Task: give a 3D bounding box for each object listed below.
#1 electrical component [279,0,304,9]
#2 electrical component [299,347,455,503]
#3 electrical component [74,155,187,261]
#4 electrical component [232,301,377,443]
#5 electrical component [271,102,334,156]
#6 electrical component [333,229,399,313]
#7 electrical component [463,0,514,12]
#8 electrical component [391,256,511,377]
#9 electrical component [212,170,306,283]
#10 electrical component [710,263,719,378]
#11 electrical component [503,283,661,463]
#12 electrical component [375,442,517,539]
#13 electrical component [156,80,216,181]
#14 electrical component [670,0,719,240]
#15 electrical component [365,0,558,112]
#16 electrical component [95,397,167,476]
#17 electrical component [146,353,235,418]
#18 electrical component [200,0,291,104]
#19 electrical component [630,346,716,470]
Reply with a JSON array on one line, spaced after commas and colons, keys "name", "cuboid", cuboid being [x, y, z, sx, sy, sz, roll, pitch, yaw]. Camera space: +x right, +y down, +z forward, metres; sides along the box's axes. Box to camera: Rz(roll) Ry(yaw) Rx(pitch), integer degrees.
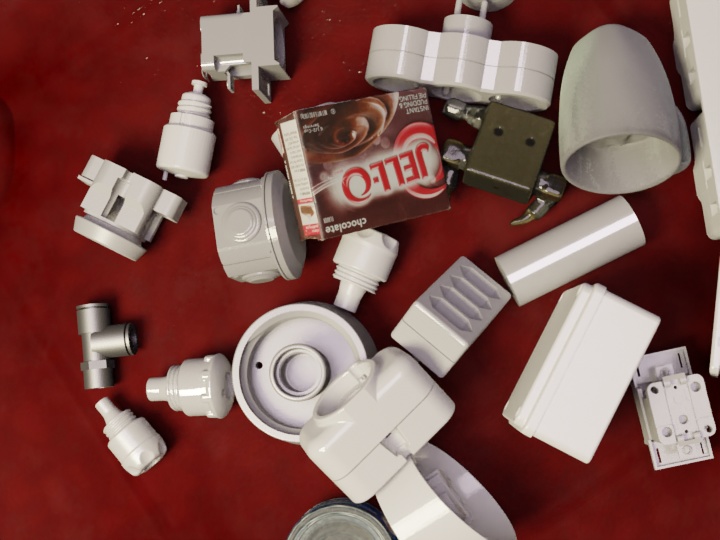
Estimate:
[{"name": "electrical component", "cuboid": [-0.066, -0.233, 0.821, 0.062, 0.048, 0.048, 31, 88, 15]}, {"name": "electrical component", "cuboid": [0.008, 0.101, 0.728, 0.095, 0.054, 0.059, -44, 105, -6]}, {"name": "electrical component", "cuboid": [-0.178, -0.043, 0.806, 0.078, 0.058, 0.057, 26, 84, 7]}, {"name": "electrical component", "cuboid": [-0.041, 0.074, 0.779, 0.108, 0.060, 0.108, -1, 84, 5]}, {"name": "electrical component", "cuboid": [-0.031, -0.090, 0.799, 0.055, 0.055, 0.047, -29, 86, 2]}, {"name": "electrical component", "cuboid": [0.000, 0.000, 0.792, 0.043, 0.043, 0.062, 22, 88, 7]}, {"name": "electrical component", "cuboid": [0.096, -0.227, 0.803, 0.055, 0.047, 0.055, -1, 84, 5]}, {"name": "electrical component", "cuboid": [0.057, 0.044, 0.772, 0.047, 0.083, 0.075, 40, 127, 8]}, {"name": "electrical component", "cuboid": [-0.072, -0.030, 0.784, 0.051, 0.080, 0.080, -10, 83, 10]}, {"name": "electrical component", "cuboid": [0.269, 0.031, 0.736, 0.048, 0.100, 0.099, 5, 85, 19]}, {"name": "electrical component", "cuboid": [0.149, 0.069, 0.738, 0.056, 0.108, 0.108, 27, 87, 5]}, {"name": "electrical component", "cuboid": [0.055, 0.164, 0.745, 0.064, 0.099, 0.099, -34, 82, 7]}, {"name": "electrical component", "cuboid": [-0.129, -0.104, 0.816, 0.040, 0.040, 0.078, 10, 86, 6]}, {"name": "electrical component", "cuboid": [0.291, -0.122, 0.767, 0.105, 0.060, 0.186, -7, 84, 5]}, {"name": "electrical component", "cuboid": [0.078, -0.166, 0.796, 0.138, 0.052, 0.073, 9, 85, 6]}, {"name": "electrical component", "cuboid": [-0.174, 0.121, 0.801, 0.035, 0.035, 0.061, -42, 80, 0]}, {"name": "electrical component", "cuboid": [-0.126, 0.087, 0.795, 0.062, 0.048, 0.048, -4, 84, 12]}, {"name": "electrical component", "cuboid": [-0.088, -0.170, 0.818, 0.064, 0.042, 0.081, -3, 84, 7]}, {"name": "electrical component", "cuboid": [0.219, 0.096, 0.751, 0.042, 0.064, 0.081, -13, 83, 3]}]
